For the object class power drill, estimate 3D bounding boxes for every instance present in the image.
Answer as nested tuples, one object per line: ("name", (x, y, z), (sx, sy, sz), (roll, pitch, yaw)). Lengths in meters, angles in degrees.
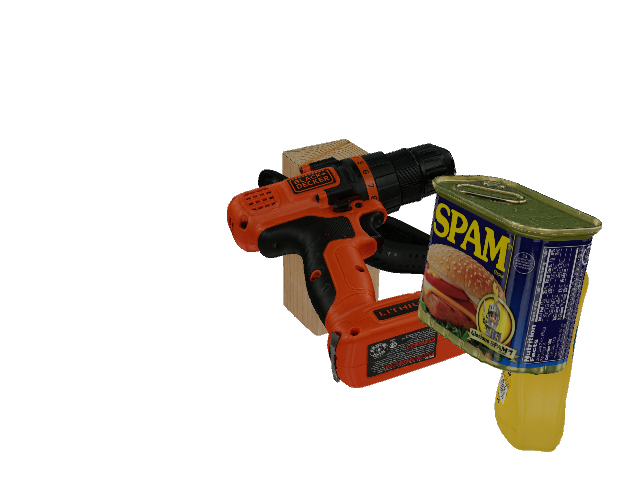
("power drill", (0.043, 0.008, 0.772), (0.184, 0.057, 0.188), (-18, 45, -12))

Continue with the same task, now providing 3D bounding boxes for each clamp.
("clamp", (0.027, -0.005, 1.042), (0.210, 0.036, 0.164), (19, 23, -1))

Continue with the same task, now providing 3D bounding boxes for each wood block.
("wood block", (0.012, -0.004, 1.273), (0.090, 0.206, 0.090), (-14, 30, -26))

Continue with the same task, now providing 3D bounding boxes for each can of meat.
("can of meat", (0.100, 0.017, 0.592), (0.057, 0.084, 0.102), (-3, 20, -28))

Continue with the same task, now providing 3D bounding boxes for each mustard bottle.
("mustard bottle", (0.183, 0.071, 0.879), (0.058, 0.192, 0.096), (4, 26, 3))
